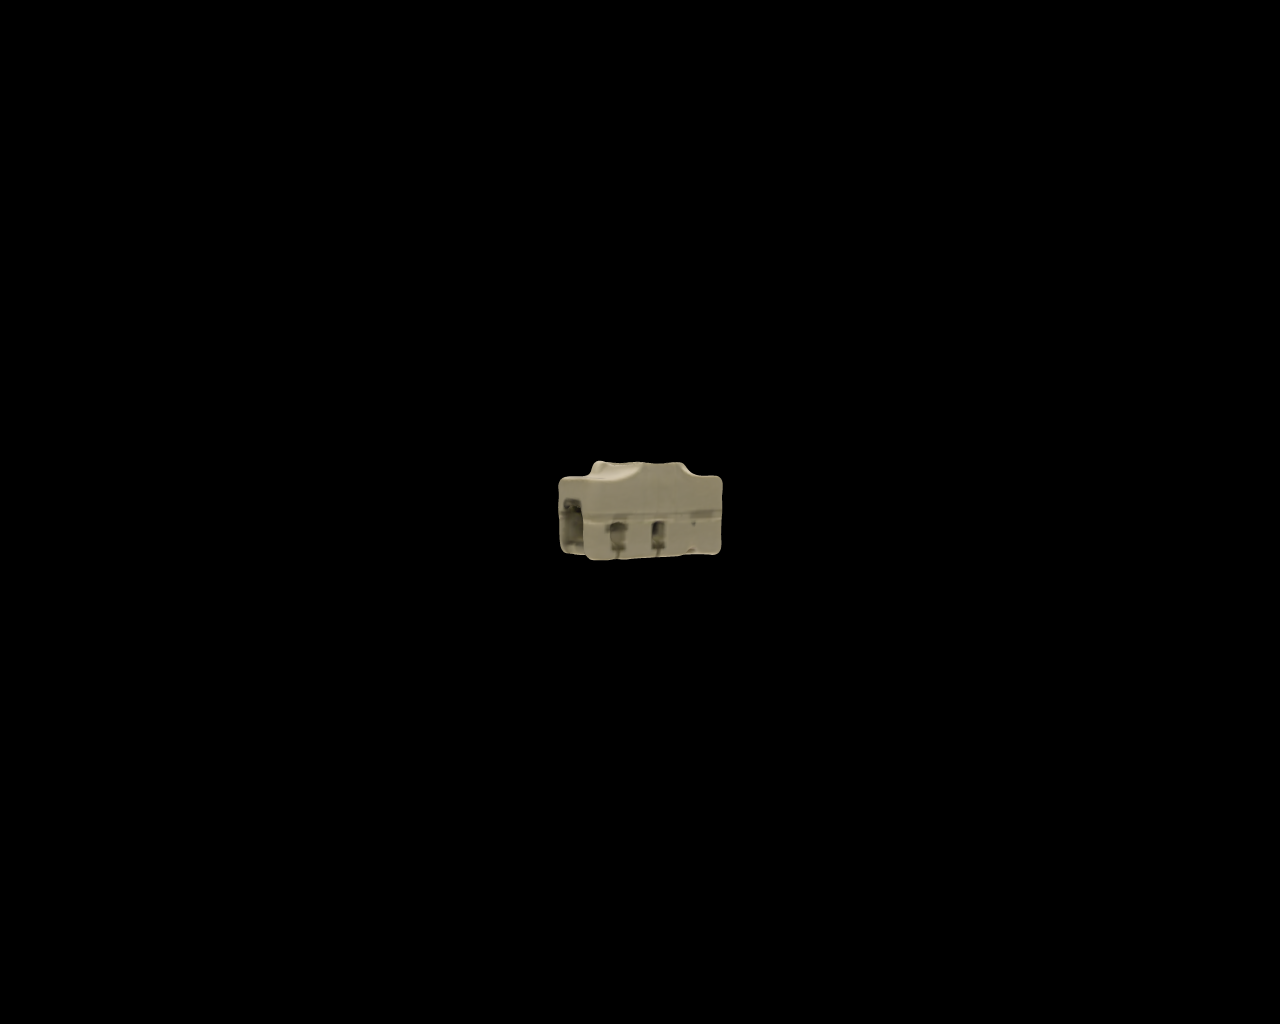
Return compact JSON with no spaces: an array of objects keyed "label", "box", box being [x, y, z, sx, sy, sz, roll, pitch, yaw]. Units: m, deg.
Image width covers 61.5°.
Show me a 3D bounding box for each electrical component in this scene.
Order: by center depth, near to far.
[{"label":"electrical component","box":[0.001,-0.003,0.650,0.089,0.055,0.050,-2,4,-27]}]
